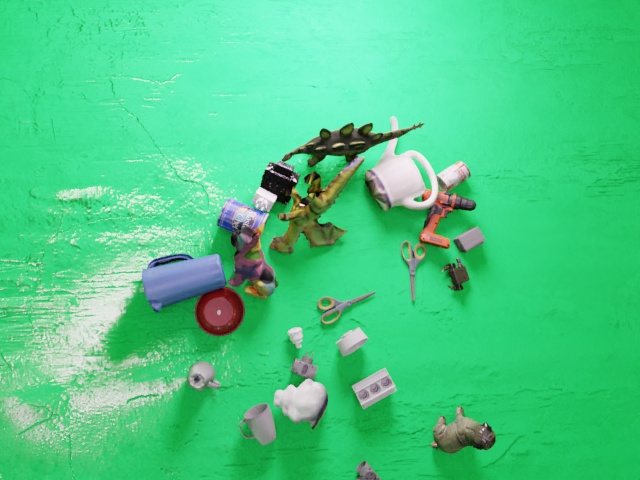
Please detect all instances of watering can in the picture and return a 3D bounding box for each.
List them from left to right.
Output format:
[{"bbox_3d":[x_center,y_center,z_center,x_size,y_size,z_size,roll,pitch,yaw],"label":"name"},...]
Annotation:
[{"bbox_3d":[0.250,-0.240,1.736,0.225,0.102,0.352,-25,72,-7],"label":"watering can"}]

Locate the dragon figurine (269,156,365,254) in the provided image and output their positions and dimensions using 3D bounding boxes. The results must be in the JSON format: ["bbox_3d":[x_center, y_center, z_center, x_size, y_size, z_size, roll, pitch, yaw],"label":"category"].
[{"bbox_3d":[0.005,-0.083,1.658,0.409,0.125,0.238,-28,131,4],"label":"dragon figurine"}]

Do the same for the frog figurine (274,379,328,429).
[{"bbox_3d":[-0.059,0.494,1.595,0.159,0.121,0.140,26,68,0],"label":"frog figurine"}]
